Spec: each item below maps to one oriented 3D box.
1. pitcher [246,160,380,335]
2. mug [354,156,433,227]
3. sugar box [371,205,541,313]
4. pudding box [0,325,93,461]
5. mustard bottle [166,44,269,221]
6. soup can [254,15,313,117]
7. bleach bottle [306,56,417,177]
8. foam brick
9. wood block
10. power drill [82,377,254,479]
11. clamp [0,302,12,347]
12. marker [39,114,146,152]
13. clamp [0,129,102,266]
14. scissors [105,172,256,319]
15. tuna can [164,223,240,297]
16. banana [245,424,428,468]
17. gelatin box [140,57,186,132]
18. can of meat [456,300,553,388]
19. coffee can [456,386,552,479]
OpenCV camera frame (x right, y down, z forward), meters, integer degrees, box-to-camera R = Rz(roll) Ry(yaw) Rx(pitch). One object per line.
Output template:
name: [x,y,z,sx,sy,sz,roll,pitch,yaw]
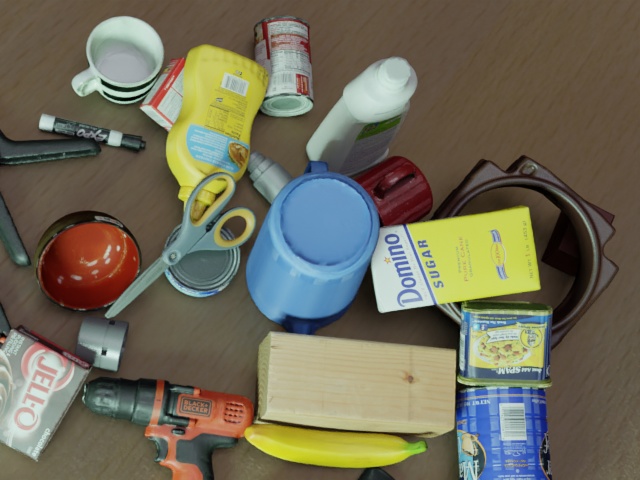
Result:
pitcher: [-0.007,0.001,1.125,0.145,0.243,0.149,-39,83,-14]
mug: [0.079,-0.051,1.231,0.081,0.117,0.093,-32,72,-24]
sugar box: [0.143,0.021,1.159,0.176,0.048,0.093,-9,91,1]
pudding box: [-0.302,0.158,1.108,0.090,0.039,0.113,29,94,-3]
mustard bottle: [-0.122,-0.115,1.199,0.096,0.058,0.191,19,79,-35]
soup can: [-0.043,-0.206,1.270,0.068,0.069,0.102,0,75,-13]
bleach bottle: [0.057,-0.140,1.176,0.102,0.251,0.068,-27,82,-18]
foam brick: [0.314,-0.002,1.300,0.051,0.053,0.078,28,71,-4]
wood block: [0.037,0.161,1.174,0.206,0.090,0.091,7,72,-10]
power drill: [-0.169,0.241,1.122,0.184,0.057,0.187,10,73,-10]
clamp: [-0.404,0.078,1.126,0.171,0.039,0.120,39,71,0]
marker: [-0.260,-0.122,1.224,0.121,0.020,0.020,12,72,-9]
clamp: [-0.360,-0.091,1.184,0.210,0.036,0.164,35,70,-1]
scissors: [-0.143,0.019,1.169,0.096,0.016,0.202,34,88,-32]
tuna can: [-0.134,0.021,1.204,0.086,0.034,0.086,3,74,-12]
banana: [0.013,0.222,1.163,0.197,0.070,0.037,4,54,-9]
gelatin box: [-0.153,-0.154,1.233,0.089,0.030,0.073,42,67,-32]
can of meat: [0.200,0.111,1.155,0.102,0.057,0.084,1,98,3]
coffee can: [0.204,0.237,1.182,0.102,0.103,0.140,2,74,-12]
